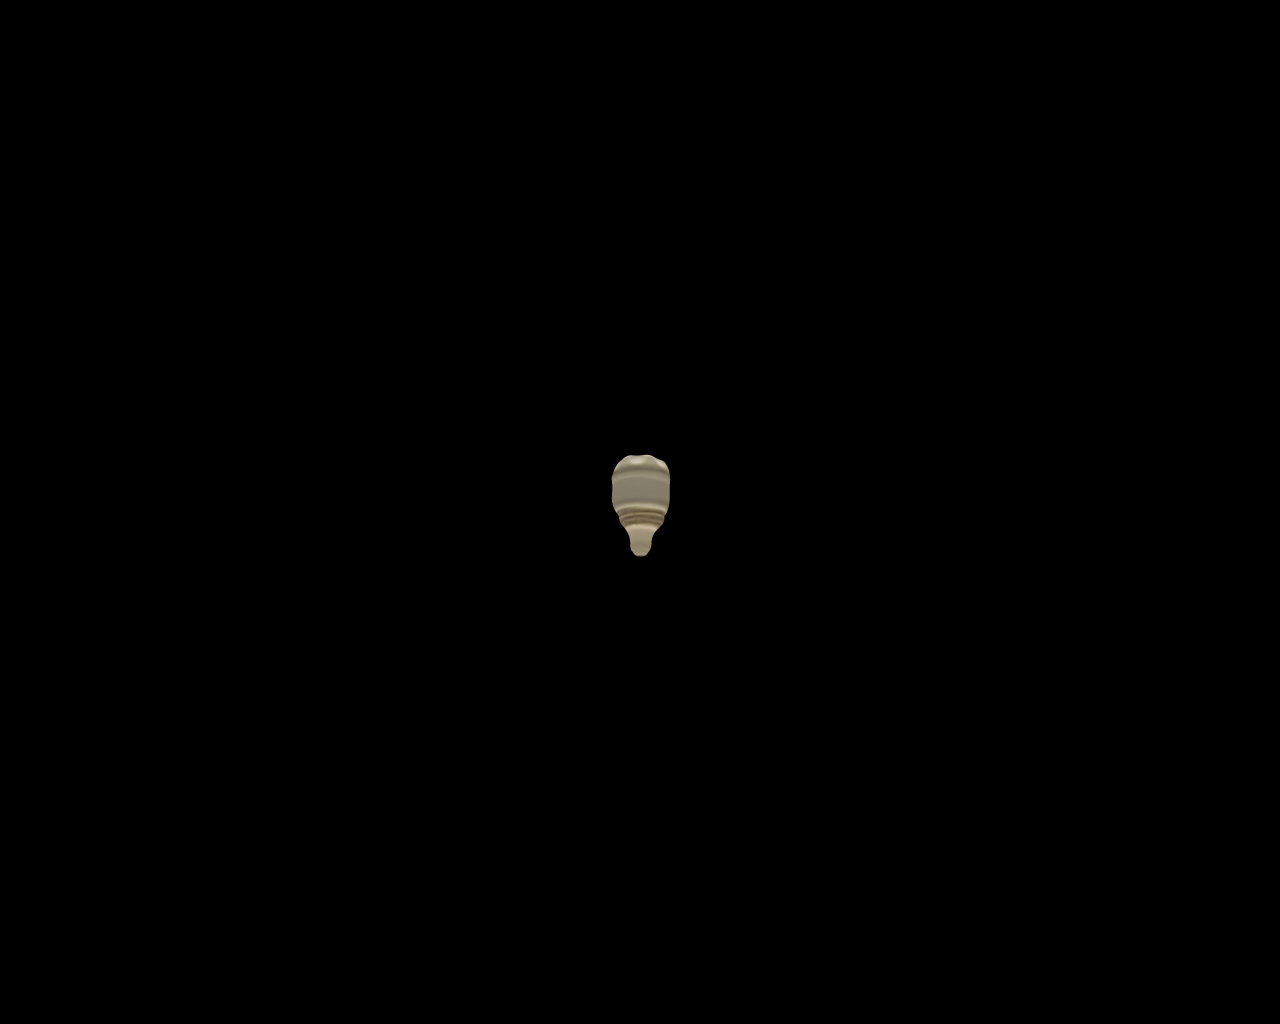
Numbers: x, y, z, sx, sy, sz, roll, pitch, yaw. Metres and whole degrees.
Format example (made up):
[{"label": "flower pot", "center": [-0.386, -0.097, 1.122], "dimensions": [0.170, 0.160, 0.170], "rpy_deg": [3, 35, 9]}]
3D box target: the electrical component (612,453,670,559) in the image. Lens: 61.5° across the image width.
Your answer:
[{"label": "electrical component", "center": [0.001, -0.003, 0.650], "dimensions": [0.035, 0.061, 0.035], "rpy_deg": [0, -15, 0]}]
